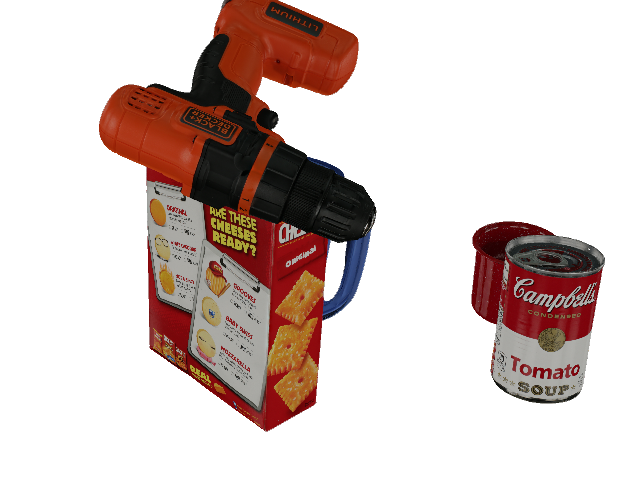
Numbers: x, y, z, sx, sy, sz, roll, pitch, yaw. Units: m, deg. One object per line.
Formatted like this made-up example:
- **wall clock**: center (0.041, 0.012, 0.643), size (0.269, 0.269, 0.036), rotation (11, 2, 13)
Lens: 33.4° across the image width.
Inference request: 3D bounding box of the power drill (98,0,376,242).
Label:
- **power drill**: center (-0.033, -0.088, 0.723), size (0.184, 0.057, 0.187), rotation (24, 41, 0)

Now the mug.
- **mug**: center (0.199, 0.031, 1.127), size (0.093, 0.081, 0.117), rotation (-4, 31, -10)

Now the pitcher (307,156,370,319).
- **pitcher**: center (-0.045, 0.033, 1.142), size (0.144, 0.243, 0.149), rotation (0, 19, -24)

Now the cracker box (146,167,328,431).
- **cracker box**: center (-0.073, 0.030, 0.915), size (0.071, 0.214, 0.164), rotation (-23, 39, -40)

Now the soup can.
- **soup can**: center (0.159, 0.055, 0.756), size (0.068, 0.102, 0.068), rotation (3, 22, -1)
